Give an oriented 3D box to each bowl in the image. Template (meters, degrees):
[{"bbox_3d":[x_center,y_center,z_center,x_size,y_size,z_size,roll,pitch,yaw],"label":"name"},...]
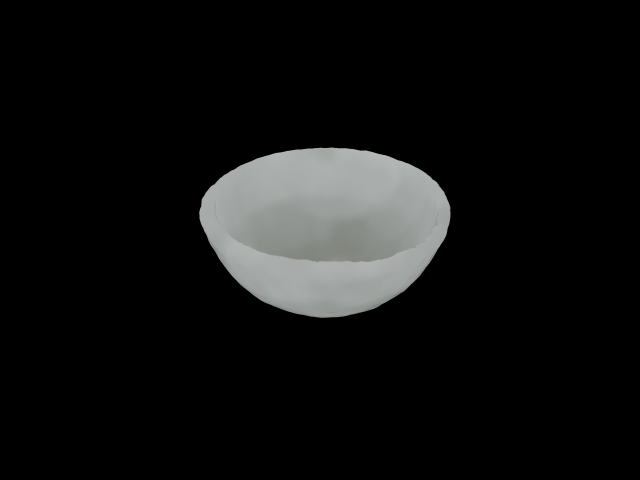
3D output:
[{"bbox_3d":[0.004,0.001,0.400,0.167,0.075,0.167,0,33,0],"label":"bowl"}]
